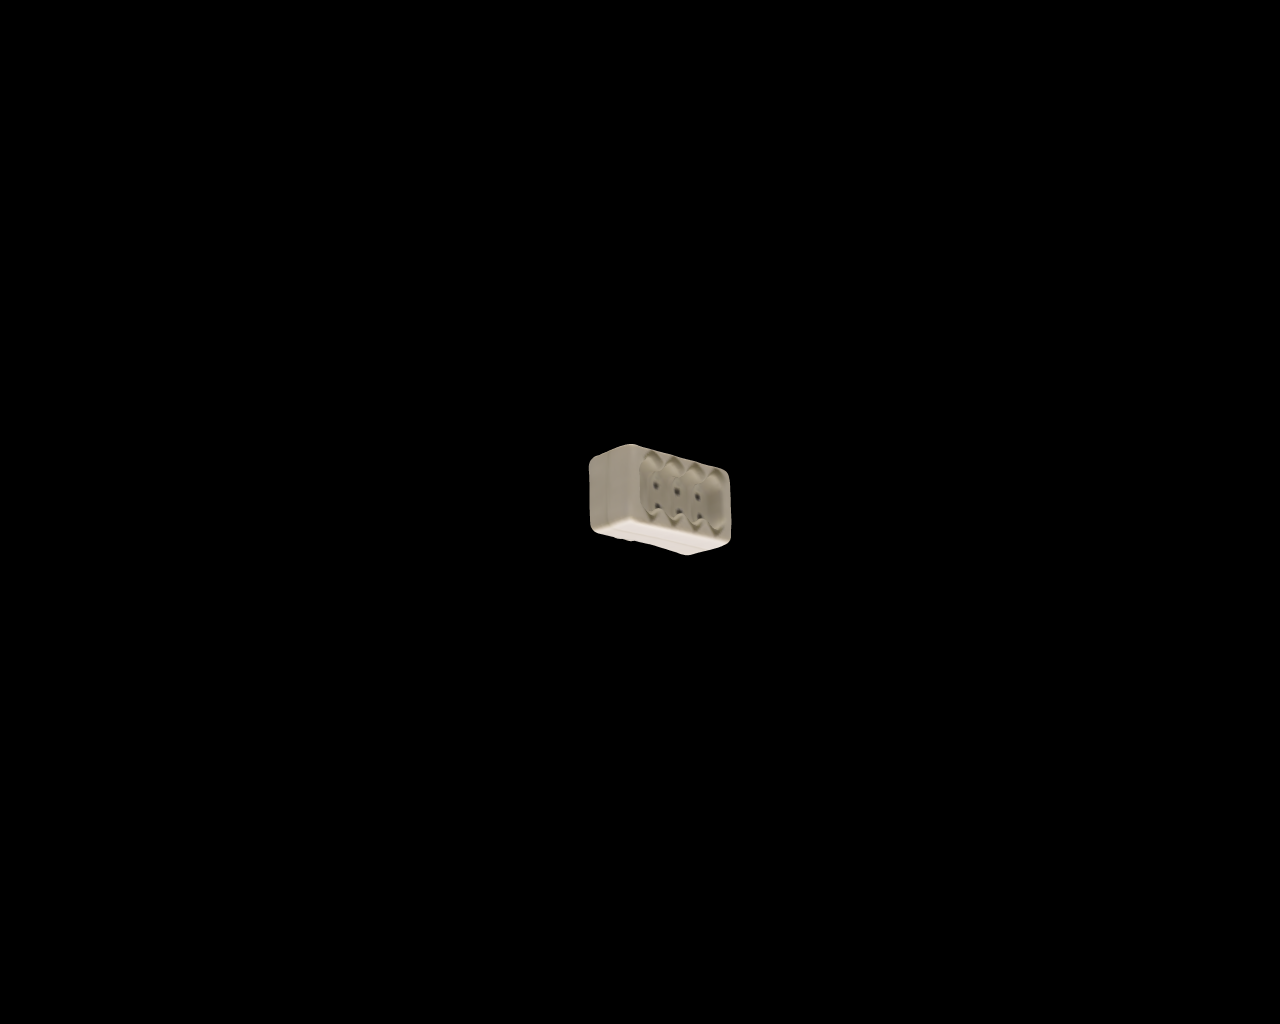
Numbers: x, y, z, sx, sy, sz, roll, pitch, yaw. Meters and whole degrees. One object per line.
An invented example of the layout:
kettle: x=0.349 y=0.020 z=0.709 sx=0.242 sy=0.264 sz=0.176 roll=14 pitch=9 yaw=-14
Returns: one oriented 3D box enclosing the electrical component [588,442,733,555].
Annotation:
electrical component: x=0.001 y=-0.003 z=0.650 sx=0.083 sy=0.047 sz=0.075 roll=14 pitch=-21 yaw=-40
